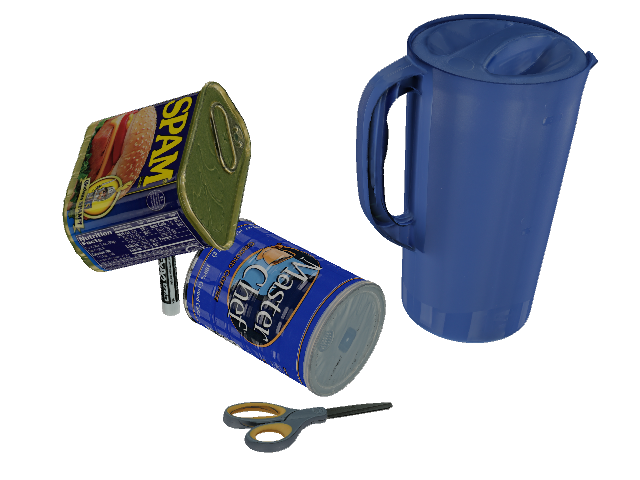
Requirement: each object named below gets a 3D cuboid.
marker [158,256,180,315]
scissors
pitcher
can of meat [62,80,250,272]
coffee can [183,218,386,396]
[{"bbox_3d":[-0.159,0.023,1.106,0.020,0.121,0.020,0,29,0],"label":"marker"},{"bbox_3d":[-0.007,0.205,1.190,0.201,0.016,0.096,3,23,-11],"label":"scissors"},{"bbox_3d":[0.115,-0.042,0.827,0.149,0.243,0.144,14,34,18],"label":"pitcher"},{"bbox_3d":[-0.094,-0.035,0.612,0.084,0.102,0.057,-13,-45,22],"label":"can of meat"},{"bbox_3d":[-0.031,0.055,0.902,0.140,0.103,0.102,27,14,30],"label":"coffee can"}]
